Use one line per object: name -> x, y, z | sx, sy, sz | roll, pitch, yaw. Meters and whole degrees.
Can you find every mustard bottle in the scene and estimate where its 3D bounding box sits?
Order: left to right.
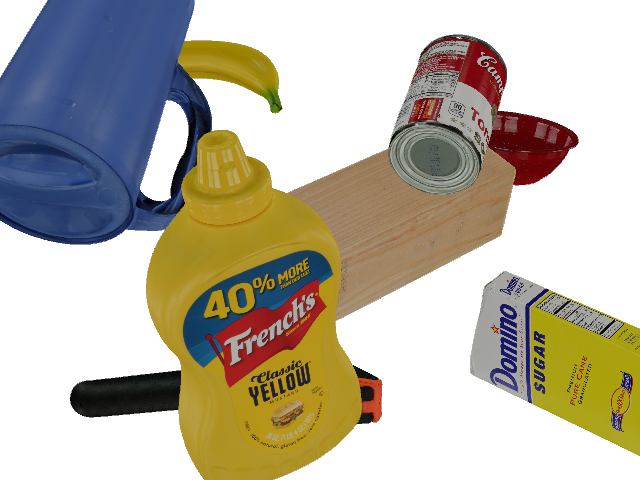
mustard bottle -> -0.034, 0.032, 0.525 | 0.096, 0.191, 0.058 | -21, 37, -17

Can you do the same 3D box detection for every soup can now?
soup can -> 0.092, -0.091, 0.769 | 0.068, 0.102, 0.068 | 13, -41, 11

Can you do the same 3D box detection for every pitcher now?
pitcher -> -0.169, -0.122, 0.840 | 0.145, 0.242, 0.149 | -5, -40, 23

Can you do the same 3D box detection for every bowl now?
bowl -> 0.217, -0.106, 1.255 | 0.162, 0.055, 0.162 | 5, 23, -2

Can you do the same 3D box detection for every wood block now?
wood block -> 0.068, -0.020, 0.981 | 0.205, 0.090, 0.091 | -25, 50, -28

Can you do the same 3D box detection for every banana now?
banana -> -0.120, -0.166, 1.029 | 0.198, 0.037, 0.069 | 9, 45, 19

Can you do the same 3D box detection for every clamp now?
clamp -> -0.053, 0.096, 0.782 | 0.210, 0.036, 0.164 | 4, 19, 15

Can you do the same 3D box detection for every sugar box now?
sugar box -> 0.211, 0.102, 0.879 | 0.176, 0.093, 0.048 | 22, 33, 28
